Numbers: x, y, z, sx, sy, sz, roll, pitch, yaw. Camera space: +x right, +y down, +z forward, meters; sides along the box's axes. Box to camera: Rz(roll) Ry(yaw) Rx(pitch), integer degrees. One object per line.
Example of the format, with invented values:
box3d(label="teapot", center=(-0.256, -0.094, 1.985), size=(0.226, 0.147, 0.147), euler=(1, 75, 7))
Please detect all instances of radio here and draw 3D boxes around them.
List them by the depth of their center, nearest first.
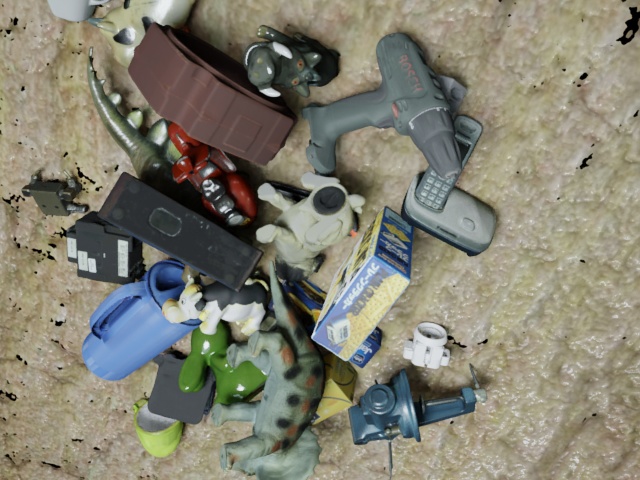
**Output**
box3d(label="radio", center=(-0.197, -0.010, 0.774), size=(0.229, 0.131, 0.073), euler=(29, 83, -12))

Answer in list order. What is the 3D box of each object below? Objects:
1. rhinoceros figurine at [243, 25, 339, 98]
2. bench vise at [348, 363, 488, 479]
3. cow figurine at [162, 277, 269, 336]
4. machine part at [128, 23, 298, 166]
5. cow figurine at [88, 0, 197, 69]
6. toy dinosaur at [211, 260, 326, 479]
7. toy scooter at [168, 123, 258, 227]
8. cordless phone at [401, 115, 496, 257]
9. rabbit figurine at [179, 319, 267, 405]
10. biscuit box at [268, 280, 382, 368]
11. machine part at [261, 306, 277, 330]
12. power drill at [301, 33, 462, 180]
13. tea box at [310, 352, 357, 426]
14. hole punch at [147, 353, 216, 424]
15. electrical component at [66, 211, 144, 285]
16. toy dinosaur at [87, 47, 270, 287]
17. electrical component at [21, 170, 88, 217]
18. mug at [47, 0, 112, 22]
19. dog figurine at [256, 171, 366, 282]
box3d(label="rhinoceros figurine", center=(-0.041, -0.236, 0.736), size=(0.112, 0.190, 0.073), euler=(34, 118, 16))
box3d(label="bench vise", center=(0.168, 0.298, 0.933), size=(0.241, 0.129, 0.223), euler=(-13, 134, 4))
box3d(label="cow figurine", center=(-0.167, 0.100, 0.879), size=(0.167, 0.068, 0.098), euler=(11, 110, -34))
box3d(label="machine part", center=(-0.143, -0.201, 0.739), size=(0.201, 0.202, 0.087), euler=(16, 115, -47))
box3d(label="cow figurine", center=(-0.250, -0.337, 0.784), size=(0.127, 0.085, 0.195), euler=(31, 116, -10))
box3d(label="toy dinosaur", center=(-0.057, 0.242, 0.863), size=(0.192, 0.131, 0.404), euler=(13, 103, -33))
box3d(label="toy scooter", center=(-0.155, -0.085, 0.757), size=(0.075, 0.135, 0.183), euler=(-34, 108, 6))
box3d(label="cordless phone", center=(0.218, -0.083, 0.816), size=(0.147, 0.089, 0.184), euler=(27, 95, -1))
box3d(label="rabbit figurine", center=(-0.179, 0.221, 0.979), size=(0.159, 0.121, 0.170), euler=(-38, 74, -12))
box3d(label="biscuit box", center=(0.012, 0.139, 0.942), size=(0.203, 0.059, 0.062), euler=(33, 113, -5))
box3d(label="machine part", center=(-0.133, 0.126, 0.976), size=(0.139, 0.039, 0.084), euler=(36, 121, -7))
box3d(label="power drill", center=(0.078, -0.161, 0.754), size=(0.207, 0.086, 0.232), euler=(-21, 69, 33))
box3d(label="tea box", center=(-0.021, 0.284, 0.986), size=(0.170, 0.098, 0.068), euler=(-33, 103, 18))
box3d(label="hole punch", center=(-0.259, 0.284, 1.043), size=(0.142, 0.092, 0.115), euler=(15, 80, 5))
box3d(label="electrical component", center=(-0.386, 0.014, 0.963), size=(0.134, 0.058, 0.114), euler=(13, 111, 5))
box3d(label="toy dinosaur", center=(-0.233, -0.083, 0.877), size=(0.198, 0.105, 0.471), euler=(-39, 110, 14))
box3d(label="electrical component", center=(-0.468, -0.083, 0.948), size=(0.102, 0.045, 0.078), euler=(1, 140, 12))
box3d(label="mug", center=(-0.355, -0.379, 0.794), size=(0.110, 0.081, 0.107), euler=(15, 125, -4))
box3d(label="dog figurine", center=(-0.003, -0.006, 0.845), size=(0.173, 0.121, 0.190), euler=(1, 152, 16))
